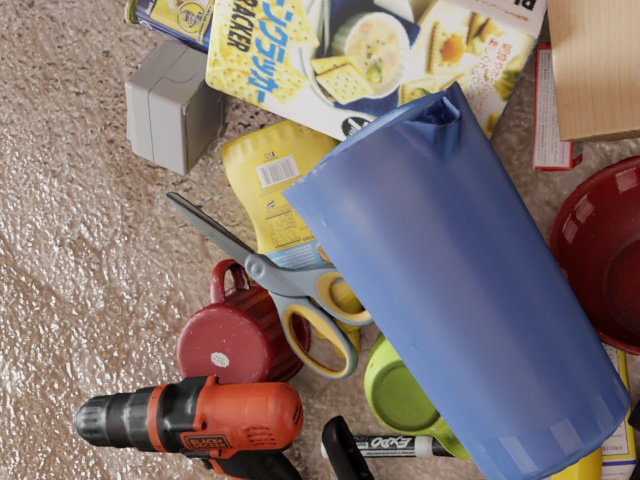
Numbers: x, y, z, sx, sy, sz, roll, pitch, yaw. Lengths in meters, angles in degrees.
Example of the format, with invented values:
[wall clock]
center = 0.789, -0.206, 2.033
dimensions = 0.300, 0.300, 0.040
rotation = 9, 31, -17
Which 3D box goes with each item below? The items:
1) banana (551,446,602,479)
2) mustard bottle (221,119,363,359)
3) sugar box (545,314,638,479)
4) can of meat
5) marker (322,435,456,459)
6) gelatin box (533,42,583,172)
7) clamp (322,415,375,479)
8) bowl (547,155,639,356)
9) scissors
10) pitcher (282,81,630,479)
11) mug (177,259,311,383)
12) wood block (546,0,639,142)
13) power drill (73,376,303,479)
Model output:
[banana]
center = 0.163, 0.120, 0.768
dimensions = 0.070, 0.037, 0.198
rotation = -25, 91, 35
[mustard bottle]
center = -0.005, 0.001, 0.842
dimensions = 0.096, 0.058, 0.191
rotation = -17, 92, 21
[sugar box]
center = 0.190, 0.139, 0.806
dimensions = 0.093, 0.048, 0.176
rotation = -5, 100, 17
[can of meat]
center = -0.094, -0.202, 0.842
dimensions = 0.084, 0.057, 0.102
rotation = 27, 105, 11
[marker]
center = 0.061, 0.168, 0.866
dimensions = 0.121, 0.020, 0.020
rotation = -4, 97, 19
[gelatin box]
center = 0.170, -0.096, 0.761
dimensions = 0.030, 0.073, 0.089
rotation = 2, 99, 18
[clamp]
center = 0.049, 0.224, 0.828
dimensions = 0.164, 0.036, 0.210
rotation = 27, 129, -2
[bowl]
center = 0.241, 0.019, 0.742
dimensions = 0.162, 0.055, 0.162
rotation = -9, 58, 14
[scissors]
center = -0.028, 0.015, 0.813
dimensions = 0.096, 0.016, 0.202
rotation = -40, 83, 23
[pitcher]
center = 0.088, 0.033, 0.696
dimensions = 0.145, 0.149, 0.243
rotation = -32, 92, 15
[mug]
center = -0.065, 0.073, 0.861
dimensions = 0.093, 0.081, 0.117
rotation = -6, 96, 19
[wood block]
center = 0.201, -0.171, 0.677
dimensions = 0.091, 0.090, 0.206
rotation = -6, 91, 38
[power drill]
center = -0.082, 0.182, 0.845
dimensions = 0.185, 0.057, 0.187
rotation = -5, 135, 21
